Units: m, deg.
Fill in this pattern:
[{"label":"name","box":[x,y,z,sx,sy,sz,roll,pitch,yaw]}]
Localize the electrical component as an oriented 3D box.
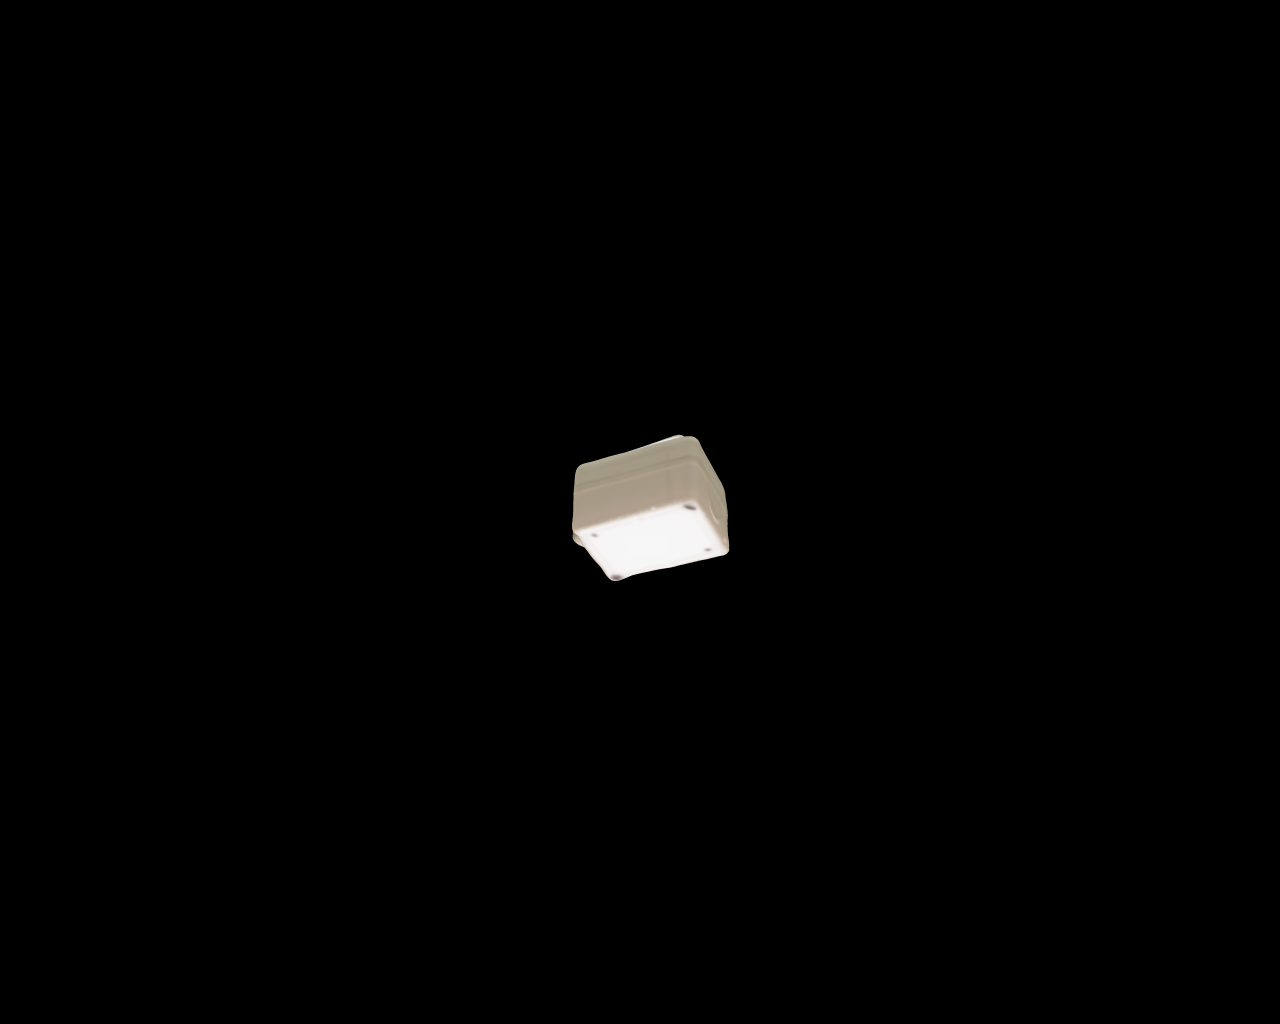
[{"label":"electrical component","box":[0.001,-0.003,0.650,0.096,0.061,0.061,-14,-40,17]}]
